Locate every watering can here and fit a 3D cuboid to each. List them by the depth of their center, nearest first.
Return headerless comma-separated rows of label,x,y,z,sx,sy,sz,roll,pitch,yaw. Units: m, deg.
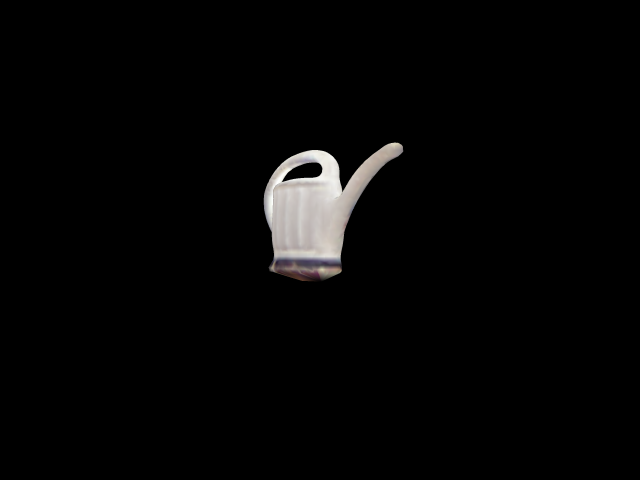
watering can,0.003,-0.043,0.850,0.104,0.225,0.346,3,-3,-37
